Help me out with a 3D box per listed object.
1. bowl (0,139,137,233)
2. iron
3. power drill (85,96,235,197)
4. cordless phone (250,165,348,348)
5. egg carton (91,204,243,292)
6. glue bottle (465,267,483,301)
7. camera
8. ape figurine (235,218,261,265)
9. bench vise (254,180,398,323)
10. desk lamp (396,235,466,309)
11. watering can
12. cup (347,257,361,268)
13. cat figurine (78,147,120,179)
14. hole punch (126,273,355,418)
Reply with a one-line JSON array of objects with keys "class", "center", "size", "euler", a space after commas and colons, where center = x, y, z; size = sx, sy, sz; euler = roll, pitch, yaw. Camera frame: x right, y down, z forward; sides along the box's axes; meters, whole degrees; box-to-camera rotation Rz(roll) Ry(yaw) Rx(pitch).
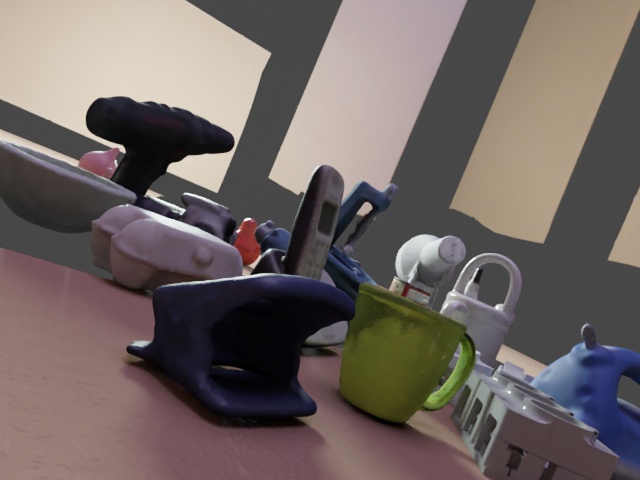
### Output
[{"class": "bowl", "center": [-0.307, -0.052, 0.667], "size": [0.167, 0.075, 0.167], "euler": [23, 0, 0]}, {"class": "iron", "center": [0.339, 0.190, 0.636], "size": [0.259, 0.141, 0.118], "euler": [23, 1, -27]}, {"class": "power drill", "center": [-0.238, -0.097, 0.814], "size": [0.075, 0.208, 0.230], "euler": [24, 1, 36]}, {"class": "cordless phone", "center": [0.001, 0.021, 0.617], "size": [0.094, 0.185, 0.148], "euler": [23, 1, 24]}, {"class": "egg carton", "center": [-0.154, 0.017, 0.588], "size": [0.107, 0.069, 0.151], "euler": [24, 1, 42]}, {"class": "glue bottle", "center": [0.236, 0.125, 0.961], "size": [0.037, 0.173, 0.078], "euler": [23, 1, 20]}, {"class": "camera", "center": [-0.188, -0.016, 0.780], "size": [0.137, 0.101, 0.143], "euler": [23, 0, -1]}, {"class": "ape figurine", "center": [-0.151, 0.001, 1.151], "size": [0.078, 0.092, 0.076], "euler": [23, 0, -4]}, {"class": "bench vise", "center": [0.006, 0.002, 0.792], "size": [0.207, 0.220, 0.121], "euler": [23, 0, 5]}, {"class": "desk lamp", "center": [0.209, 0.090, 1.129], "size": [0.118, 0.213, 0.203], "euler": [23, 0, -5]}, {"class": "watering can", "center": [0.231, 0.113, 0.848], "size": [0.100, 0.194, 0.173], "euler": [23, 1, 21]}, {"class": "cup", "center": [0.029, 0.076, 1.295], "size": [0.092, 0.095, 0.117], "euler": [23, 1, -16]}, {"class": "cat figurine", "center": [-0.346, -0.095, 0.893], "size": [0.067, 0.118, 0.127], "euler": [23, 1, -31]}, {"class": "hole punch", "center": [-0.047, 0.053, 0.366], "size": [0.100, 0.091, 0.109], "euler": [24, 1, 37]}]
